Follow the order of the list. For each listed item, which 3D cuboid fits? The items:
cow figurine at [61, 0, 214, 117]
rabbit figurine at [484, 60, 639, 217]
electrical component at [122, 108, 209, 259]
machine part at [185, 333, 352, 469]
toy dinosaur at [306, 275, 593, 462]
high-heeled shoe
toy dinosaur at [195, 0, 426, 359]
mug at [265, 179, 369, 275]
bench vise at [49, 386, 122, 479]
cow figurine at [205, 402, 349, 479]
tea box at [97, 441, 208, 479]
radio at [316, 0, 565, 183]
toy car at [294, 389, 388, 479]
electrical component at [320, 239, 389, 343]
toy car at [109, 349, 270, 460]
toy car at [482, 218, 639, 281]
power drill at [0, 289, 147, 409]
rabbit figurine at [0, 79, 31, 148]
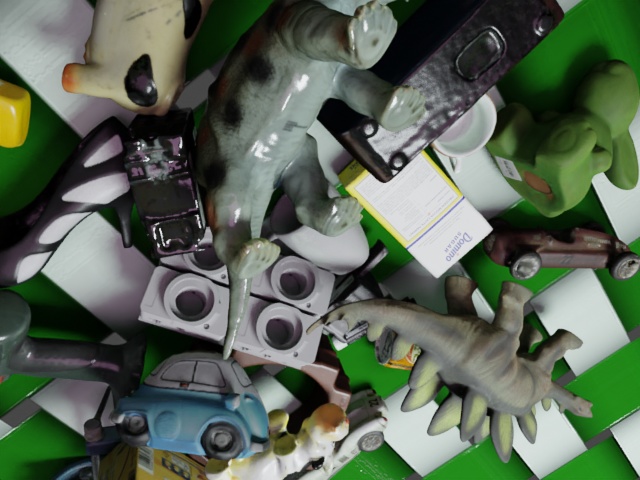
[{"bbox_3d":[-0.137,-0.206,0.474,0.127,0.085,0.194,17,98,-7],"label":"cow figurine"},{"bbox_3d":[0.298,-0.114,0.596,0.170,0.121,0.159,-47,119,-5],"label":"rabbit figurine"},{"bbox_3d":[-0.142,-0.062,0.518,0.058,0.134,0.114,-7,115,-6],"label":"electrical component"},{"bbox_3d":[-0.078,0.201,0.684,0.201,0.087,0.201,16,109,-18],"label":"machine part"},{"bbox_3d":[0.188,0.144,0.646,0.471,0.105,0.198,31,68,-24],"label":"toy dinosaur"},{"bbox_3d":[-0.295,-0.039,0.528,0.249,0.086,0.145,-10,119,-15],"label":"high-heeled shoe"},{"bbox_3d":[-0.037,-0.105,0.446,0.131,0.192,0.404,15,118,-46],"label":"toy dinosaur"},{"bbox_3d":[-0.001,-0.002,0.609,0.109,0.081,0.107,-37,124,18],"label":"mug"},{"bbox_3d":[-0.255,0.316,0.688,0.224,0.129,0.240,-1,119,-14],"label":"bench vise"},{"bbox_3d":[-0.041,0.252,0.629,0.167,0.068,0.098,-16,123,0],"label":"cow figurine"},{"bbox_3d":[-0.165,0.301,0.609,0.068,0.098,0.169,-44,113,2],"label":"tea box"},{"bbox_3d":[0.107,-0.166,0.520,0.229,0.131,0.073,-45,114,11],"label":"radio"},{"bbox_3d":[0.016,0.288,0.749,0.056,0.074,0.201,39,103,-25],"label":"toy car"},{"bbox_3d":[0.047,0.057,0.648,0.047,0.075,0.119,40,100,-23],"label":"electrical component"},{"bbox_3d":[-0.126,0.166,0.560,0.162,0.109,0.103,9,74,2],"label":"toy car"},{"bbox_3d":[0.299,0.007,0.664,0.202,0.089,0.053,1,119,-10],"label":"toy car"},{"bbox_3d":[-0.310,0.139,0.599,0.207,0.086,0.232,21,136,-20],"label":"power drill"},{"bbox_3d":[-0.370,-0.080,0.481,0.162,0.122,0.173,22,128,-17],"label":"rabbit figurine"}]
